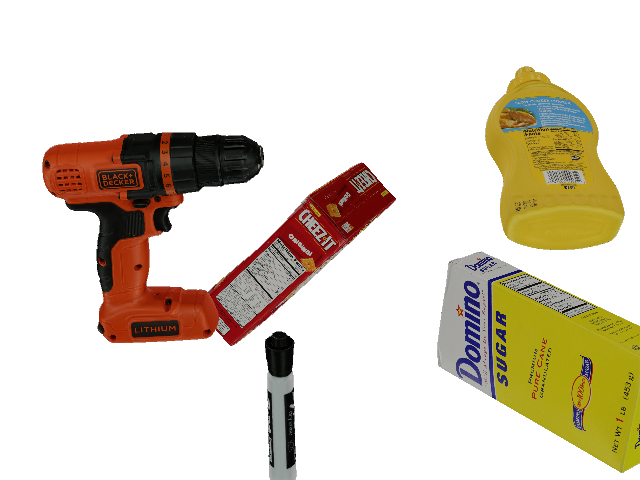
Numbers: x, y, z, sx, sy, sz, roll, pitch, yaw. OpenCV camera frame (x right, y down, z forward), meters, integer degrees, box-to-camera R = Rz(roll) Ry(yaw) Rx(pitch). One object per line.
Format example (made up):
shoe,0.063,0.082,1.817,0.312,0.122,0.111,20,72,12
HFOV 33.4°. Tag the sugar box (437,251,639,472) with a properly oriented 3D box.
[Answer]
sugar box,0.162,0.082,0.769,0.048,0.093,0.176,-16,29,-40

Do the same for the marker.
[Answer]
marker,-0.026,0.111,0.705,0.020,0.121,0.020,0,31,0

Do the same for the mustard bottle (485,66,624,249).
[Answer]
mustard bottle,0.192,-0.081,0.919,0.096,0.191,0.058,-1,-40,-3

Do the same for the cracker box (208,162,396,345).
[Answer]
cracker box,-0.029,0.013,1.260,0.214,0.072,0.164,-43,-2,30

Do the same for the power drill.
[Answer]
power drill,-0.135,-0.004,0.923,0.184,0.188,0.057,-3,26,3
